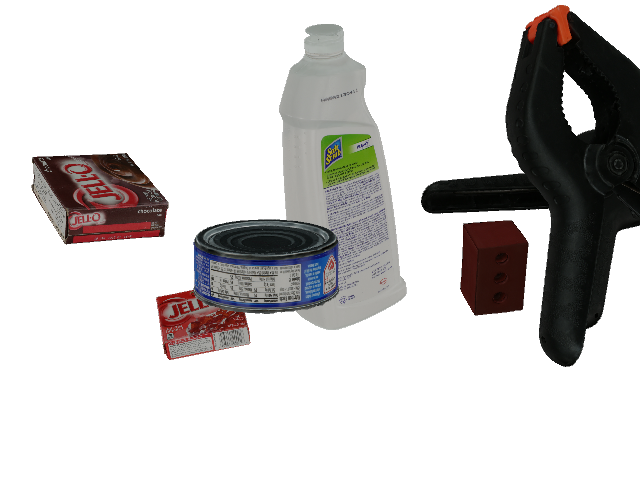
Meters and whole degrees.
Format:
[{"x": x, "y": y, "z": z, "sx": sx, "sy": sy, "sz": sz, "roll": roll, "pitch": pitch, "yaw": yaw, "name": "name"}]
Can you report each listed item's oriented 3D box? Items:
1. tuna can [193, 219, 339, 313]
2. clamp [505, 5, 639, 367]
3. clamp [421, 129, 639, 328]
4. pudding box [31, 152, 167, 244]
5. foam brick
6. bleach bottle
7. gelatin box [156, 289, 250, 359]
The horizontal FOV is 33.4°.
[{"x": -0.032, "y": 0.013, "z": 0.623, "sx": 0.086, "sy": 0.034, "sz": 0.086, "roll": 0, "pitch": 15, "yaw": 0, "name": "tuna can"}, {"x": 0.131, "y": -0.026, "z": 0.524, "sx": 0.120, "sy": 0.171, "sz": 0.039, "roll": -30, "pitch": 3, "yaw": -23, "name": "clamp"}, {"x": 0.204, "y": -0.026, "z": 0.792, "sx": 0.209, "sy": 0.036, "sz": 0.165, "roll": -26, "pitch": 53, "yaw": -20, "name": "clamp"}, {"x": -0.196, "y": -0.039, "z": 0.935, "sx": 0.089, "sy": 0.039, "sz": 0.114, "roll": -4, "pitch": 27, "yaw": -30, "name": "pudding box"}, {"x": 0.171, "y": 0.026, "z": 1.058, "sx": 0.053, "sy": 0.078, "sz": 0.051, "roll": -6, "pitch": 28, "yaw": -7, "name": "foam brick"}, {"x": 0.017, "y": -0.055, "z": 0.884, "sx": 0.102, "sy": 0.251, "sz": 0.068, "roll": -24, "pitch": 33, "yaw": -33, "name": "bleach bottle"}, {"x": -0.123, "y": 0.082, "z": 1.112, "sx": 0.089, "sy": 0.030, "sz": 0.073, "roll": -11, "pitch": 39, "yaw": -7, "name": "gelatin box"}]
